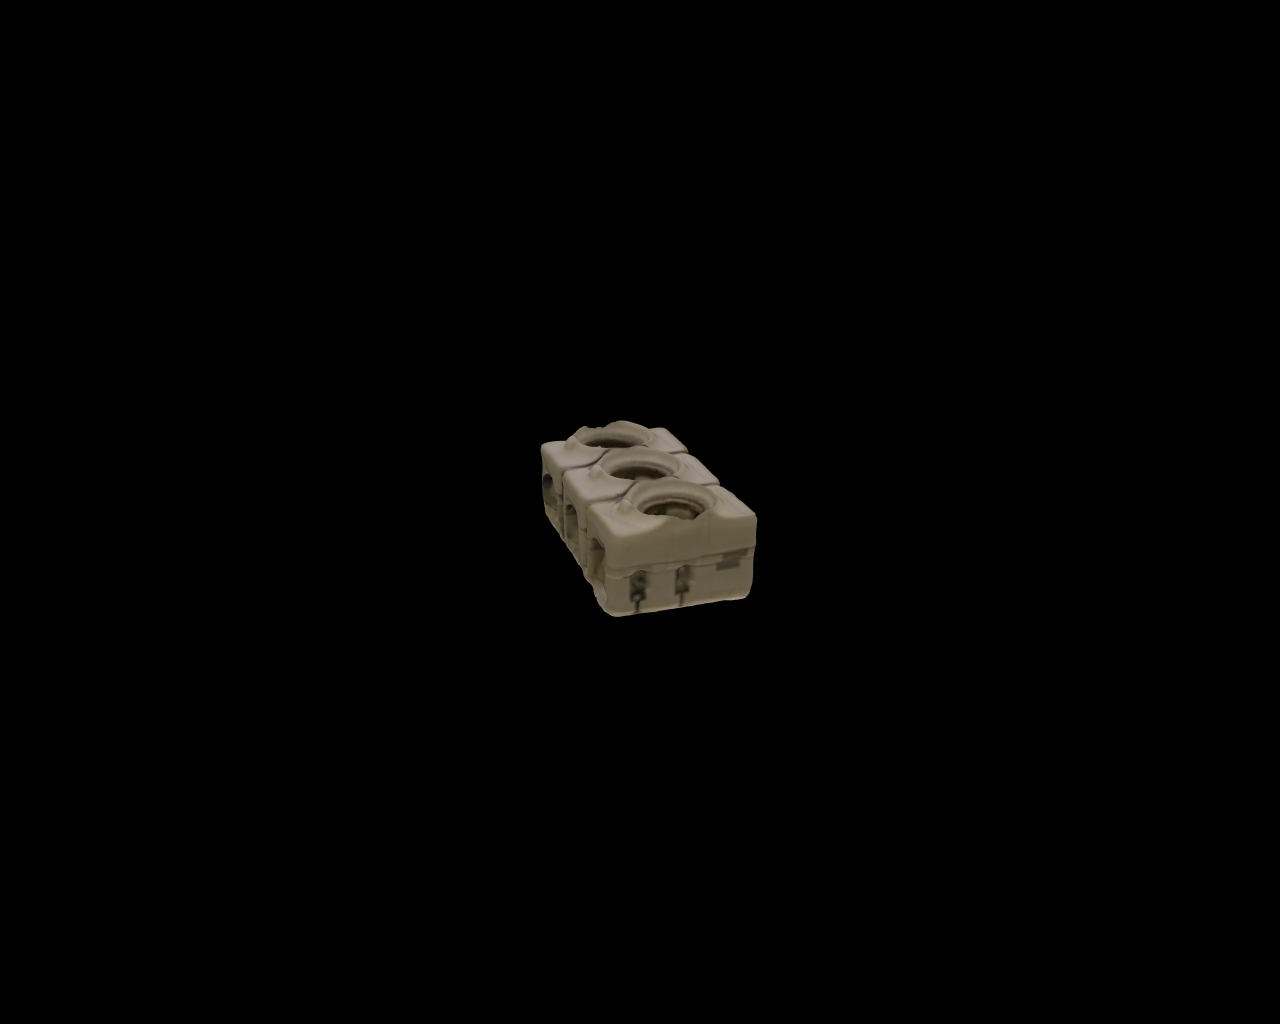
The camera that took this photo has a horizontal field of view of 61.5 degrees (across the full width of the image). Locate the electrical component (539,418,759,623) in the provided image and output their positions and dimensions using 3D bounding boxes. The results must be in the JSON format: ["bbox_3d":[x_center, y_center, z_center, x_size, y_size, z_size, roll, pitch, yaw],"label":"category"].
[{"bbox_3d":[0.001,-0.003,0.650,0.090,0.061,0.150,-8,26,-18],"label":"electrical component"}]
